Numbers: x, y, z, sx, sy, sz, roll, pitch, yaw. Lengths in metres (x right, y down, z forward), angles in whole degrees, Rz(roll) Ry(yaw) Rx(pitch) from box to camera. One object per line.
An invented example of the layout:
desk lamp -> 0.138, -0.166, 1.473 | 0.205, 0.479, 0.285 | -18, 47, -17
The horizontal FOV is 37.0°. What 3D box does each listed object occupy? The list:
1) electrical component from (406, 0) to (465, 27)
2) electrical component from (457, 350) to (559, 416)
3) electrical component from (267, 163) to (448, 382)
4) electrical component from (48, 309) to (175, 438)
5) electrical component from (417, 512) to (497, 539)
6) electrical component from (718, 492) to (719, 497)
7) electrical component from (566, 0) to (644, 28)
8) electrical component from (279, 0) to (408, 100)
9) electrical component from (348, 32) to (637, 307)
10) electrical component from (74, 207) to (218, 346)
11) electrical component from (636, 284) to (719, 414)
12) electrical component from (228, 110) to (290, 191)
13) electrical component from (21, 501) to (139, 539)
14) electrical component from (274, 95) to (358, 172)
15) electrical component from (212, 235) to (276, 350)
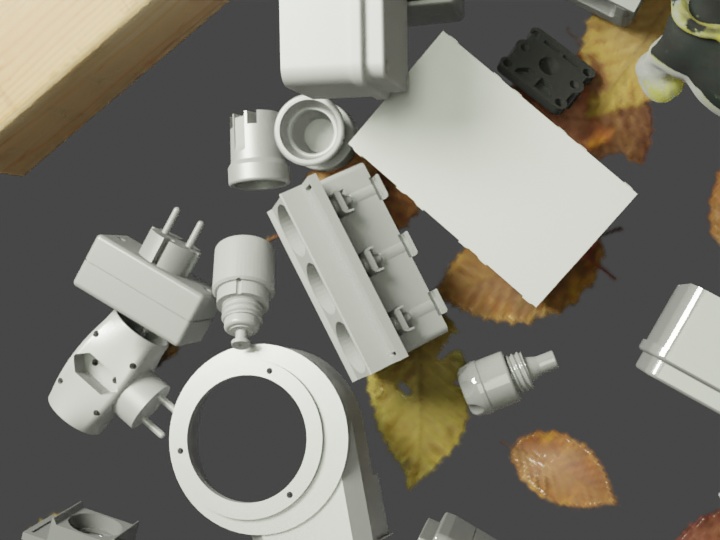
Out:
electrical component -> 0.028, -0.188, 0.671 | 0.096, 0.061, 0.061 | -3, 91, 10
electrical component -> 0.094, 0.067, 0.676 | 0.061, 0.035, 0.035 | -22, 87, 8
electrical component -> 0.000, 0.000, 0.674 | 0.063, 0.079, 0.121 | -26, 86, -19
electrical component -> -0.154, 0.078, 0.717 | 0.079, 0.043, 0.077 | 40, 97, 8
electrical component -> 0.049, 0.208, 0.672 | 0.061, 0.062, 0.096 | 29, 96, 9
electrical component -> 0.240, 0.158, 0.646 | 0.048, 0.048, 0.062 | -31, 79, 9
electrical component -> 0.161, -0.255, 0.646 | 0.105, 0.060, 0.186 | 29, 96, 9
electrical component -> -0.008, -0.155, 0.607 | 0.057, 0.078, 0.113 | -1, 92, 13
electrical component -> 0.082, -0.060, 0.663 | 0.150, 0.062, 0.089 | 42, 97, 7
electrical component -> -0.130, -0.004, 0.710 | 0.083, 0.047, 0.075 | 30, 96, 9
electrical component -> 0.225, 0.060, 0.630 | 0.113, 0.078, 0.057 | 29, 93, 9
electrical component -> -0.067, -0.078, 0.702 | 0.040, 0.040, 0.046 | -5, 84, 10
electrical component -> -0.185, 0.197, 0.726 | 0.081, 0.042, 0.063 | 16, 95, 10
electrical component -> -0.026, -0.086, 0.686 | 0.045, 0.055, 0.045 | 0, 91, 11
electrical component -> -0.075, 0.014, 0.690 | 0.040, 0.040, 0.078 | -8, 58, 10
